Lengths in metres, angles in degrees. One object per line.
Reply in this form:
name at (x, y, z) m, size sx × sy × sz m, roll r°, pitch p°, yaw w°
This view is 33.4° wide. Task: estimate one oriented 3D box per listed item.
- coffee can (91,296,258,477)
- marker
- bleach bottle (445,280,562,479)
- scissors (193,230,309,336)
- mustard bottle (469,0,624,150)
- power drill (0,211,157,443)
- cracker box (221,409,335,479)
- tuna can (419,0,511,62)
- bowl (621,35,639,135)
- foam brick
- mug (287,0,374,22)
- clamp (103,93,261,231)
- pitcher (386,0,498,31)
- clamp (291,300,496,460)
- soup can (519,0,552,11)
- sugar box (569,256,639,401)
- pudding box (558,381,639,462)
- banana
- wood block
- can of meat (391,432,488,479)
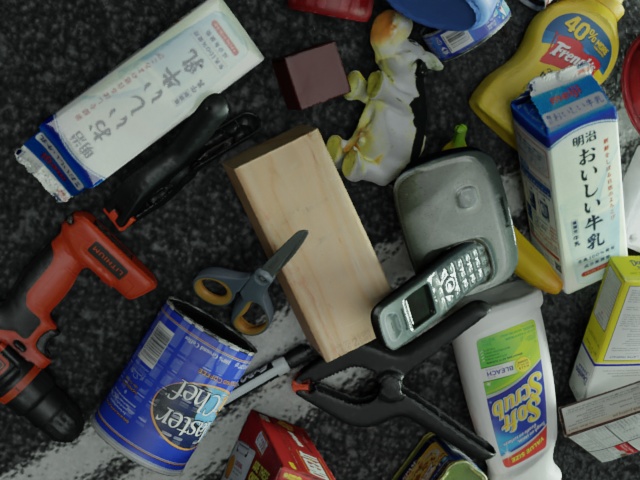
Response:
coffee can at (-0.140, 0.139, 1.025) m, size 0.102 × 0.103 × 0.140 m, roll 32°, pitch 92°, yaw -14°
marker at (-0.061, 0.140, 1.081) m, size 0.121 × 0.020 × 0.020 m, roll -29°, pitch 103°, yaw -2°
bleach bottle at (0.209, 0.176, 1.122) m, size 0.102 × 0.068 × 0.251 m, roll -18°, pitch 104°, yaw -5°
scissors at (-0.070, 0.028, 0.998) m, size 0.096 × 0.202 × 0.016 m, roll 27°, pitch 54°, yaw 6°
mustard bottle at (0.243, -0.182, 1.073) m, size 0.096 × 0.058 × 0.191 m, roll 39°, pitch 90°, yaw -16°
power drill at (-0.247, 0.079, 1.017) m, size 0.187 × 0.057 × 0.184 m, roll -44°, pitch 104°, yaw -2°
cracker box at (-0.065, 0.295, 1.034) m, size 0.072 × 0.164 × 0.214 m, roll 22°, pitch 94°, yaw -16°
tuna can at (0.141, -0.210, 1.034) m, size 0.086 × 0.086 × 0.033 m, roll -37°, pitch 106°, yaw -4°
bowl at (0.388, -0.155, 1.078) m, size 0.162 × 0.055 × 0.162 m, roll 5°, pitch 75°, yaw -19°
foam brick at (-0.009, -0.156, 1.017) m, size 0.053 × 0.078 × 0.051 m, roll -20°, pitch 101°, yaw -8°
mug at (0.003, -0.253, 0.999) m, size 0.117 × 0.093 × 0.081 m, roll 9°, pitch 102°, yaw -8°
clamp at (-0.128, -0.073, 1.010) m, size 0.172 × 0.120 × 0.039 m, roll -39°, pitch 74°, yaw 18°
pitcher at (0.148, -0.315, 0.956) m, size 0.145 × 0.149 × 0.243 m, roll 23°, pitch 79°, yaw -12°
clamp at (0.078, 0.133, 1.069) m, size 0.210 × 0.036 × 0.164 m, roll 5°, pitch 102°, yaw 8°
soup can at (0.232, -0.285, 1.049) m, size 0.102 × 0.068 × 0.068 m, roll -44°, pitch 104°, yaw -3°
sugar box at (0.325, 0.097, 1.106) m, size 0.093 × 0.048 × 0.176 m, roll 0°, pitch 129°, yaw -12°
pudding box at (0.321, 0.188, 1.114) m, size 0.114 × 0.039 × 0.090 m, roll -27°, pitch 137°, yaw 27°
banana at (0.172, -0.025, 1.076) m, size 0.037 × 0.070 × 0.198 m, roll -37°, pitch 98°, yaw -12°
wood block at (-0.006, 0.001, 1.036) m, size 0.090 × 0.091 × 0.206 m, roll -26°, pitch 103°, yaw -7°
can of meat at (0.120, 0.260, 1.106) m, size 0.057 × 0.084 × 0.102 m, roll 37°, pitch 90°, yaw -15°
